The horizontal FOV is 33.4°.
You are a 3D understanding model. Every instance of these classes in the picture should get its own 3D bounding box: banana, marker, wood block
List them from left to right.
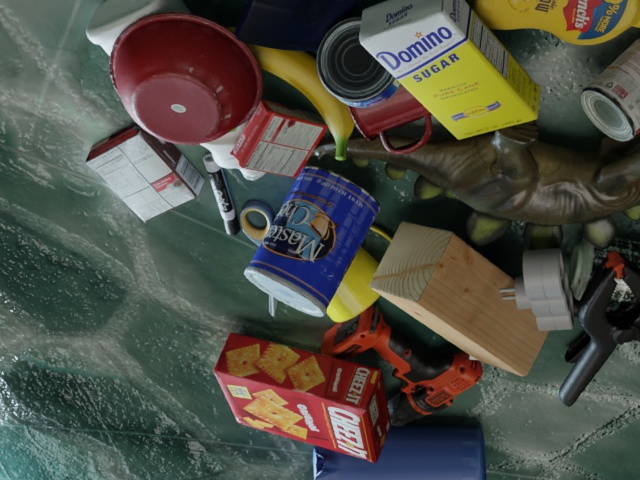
[{"bbox_3d":[-0.117,-0.052,1.285,0.020,0.020,0.121,-2,132,13],"label":"marker"},{"bbox_3d":[-0.029,-0.171,1.123,0.197,0.069,0.037,39,150,-11],"label":"banana"},{"bbox_3d":[0.169,0.071,1.245,0.205,0.090,0.091,34,169,-35],"label":"wood block"}]

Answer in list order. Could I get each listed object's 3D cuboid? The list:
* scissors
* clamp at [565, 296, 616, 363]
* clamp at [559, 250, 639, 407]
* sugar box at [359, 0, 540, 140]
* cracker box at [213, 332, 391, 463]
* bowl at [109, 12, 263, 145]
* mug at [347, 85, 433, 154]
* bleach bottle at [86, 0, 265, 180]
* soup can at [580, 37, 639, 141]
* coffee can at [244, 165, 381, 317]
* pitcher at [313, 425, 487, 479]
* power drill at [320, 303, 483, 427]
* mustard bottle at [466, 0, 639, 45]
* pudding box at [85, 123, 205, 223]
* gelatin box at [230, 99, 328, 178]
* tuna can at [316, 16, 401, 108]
[{"bbox_3d":[-0.071,0.020,1.346,0.096,0.016,0.202,21,133,-6],"label":"scissors"},{"bbox_3d":[0.349,0.087,1.306,0.172,0.039,0.120,-28,127,28],"label":"clamp"},{"bbox_3d":[0.350,0.098,1.197,0.164,0.036,0.210,-10,127,0],"label":"clamp"},{"bbox_3d":[0.123,-0.163,0.997,0.094,0.048,0.176,-13,147,37],"label":"sugar box"},{"bbox_3d":[-0.021,0.214,1.430,0.214,0.072,0.164,13,148,18],"label":"cracker box"},{"bbox_3d":[-0.140,-0.149,1.085,0.162,0.055,0.162,4,137,4],"label":"bowl"},{"bbox_3d":[0.079,-0.147,1.097,0.082,0.093,0.117,-18,84,20],"label":"mug"},{"bbox_3d":[-0.139,-0.159,1.161,0.103,0.068,0.250,-14,131,27],"label":"bleach bottle"},{"bbox_3d":[0.311,-0.153,1.032,0.102,0.069,0.068,-43,123,-9],"label":"soup can"},{"bbox_3d":[-0.008,0.001,1.206,0.103,0.140,0.103,27,167,7],"label":"coffee can"},{"bbox_3d":[0.115,0.326,1.531,0.243,0.149,0.145,-3,117,10],"label":"pitcher"},{"bbox_3d":[0.095,0.172,1.428,0.187,0.057,0.185,31,133,-20],"label":"power drill"},{"bbox_3d":[0.240,-0.233,1.002,0.191,0.058,0.096,9,124,-10],"label":"mustard bottle"},{"bbox_3d":[-0.207,-0.082,1.264,0.090,0.039,0.113,-22,123,29],"label":"pudding box"},{"bbox_3d":[-0.045,-0.110,1.167,0.089,0.030,0.073,8,123,-46],"label":"gelatin box"},{"bbox_3d":[0.040,-0.174,1.044,0.086,0.086,0.033,-1,177,17],"label":"tuna can"}]
